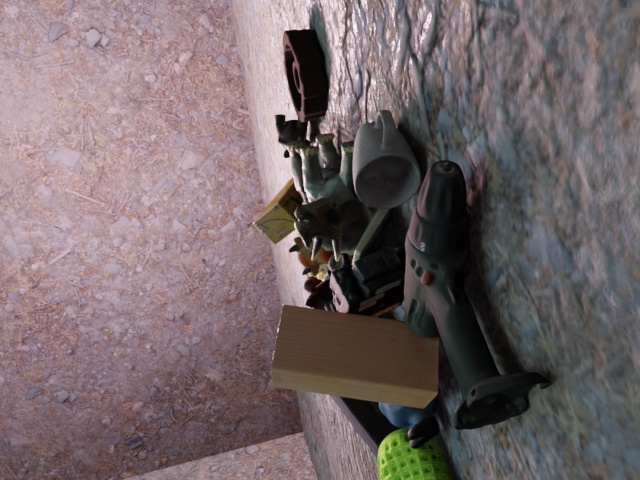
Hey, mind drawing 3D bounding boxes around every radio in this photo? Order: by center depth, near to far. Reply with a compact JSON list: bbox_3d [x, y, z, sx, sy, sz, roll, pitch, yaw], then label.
[{"bbox_3d":[0.074,0.269,0.894,0.229,0.073,0.131,52,166,10],"label":"radio"}]

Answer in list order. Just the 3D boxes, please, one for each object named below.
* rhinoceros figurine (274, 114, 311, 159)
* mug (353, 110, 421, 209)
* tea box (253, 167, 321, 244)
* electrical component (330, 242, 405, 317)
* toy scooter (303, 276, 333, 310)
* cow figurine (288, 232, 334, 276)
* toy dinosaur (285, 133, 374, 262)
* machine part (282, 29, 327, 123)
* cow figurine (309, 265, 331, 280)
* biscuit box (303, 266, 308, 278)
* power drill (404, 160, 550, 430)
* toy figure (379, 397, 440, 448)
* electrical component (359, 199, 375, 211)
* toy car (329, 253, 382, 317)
[{"bbox_3d":[-0.055,-0.235,1.227,0.190,0.073,0.112,-59,-40,-84],"label":"rhinoceros figurine"},{"bbox_3d":[0.075,-0.111,0.671,0.107,0.081,0.109,-99,0,-49],"label":"mug"},{"bbox_3d":[-0.052,-0.080,1.107,0.068,0.170,0.098,44,136,-12],"label":"tea box"},{"bbox_3d":[0.075,0.062,0.748,0.058,0.115,0.134,59,163,25],"label":"electrical component"},{"bbox_3d":[0.027,0.123,0.986,0.184,0.075,0.135,40,178,26],"label":"toy scooter"},{"bbox_3d":[-0.002,-0.003,1.061,0.085,0.127,0.195,60,178,-21],"label":"cow figurine"},{"bbox_3d":[0.010,-0.087,0.969,0.405,0.131,0.192,-108,13,-74],"label":"toy dinosaur"},{"bbox_3d":[-0.030,-0.330,1.083,0.179,0.056,0.179,168,89,-81],"label":"machine part"},{"bbox_3d":[0.023,0.051,1.156,0.068,0.098,0.167,36,-154,-56],"label":"cow figurine"},{"bbox_3d":[0.003,0.060,1.323,0.202,0.063,0.059,109,146,-72],"label":"biscuit box"},{"bbox_3d":[0.136,0.066,0.528,0.231,0.086,0.207,89,162,-52],"label":"power drill"},{"bbox_3d":[0.118,0.207,0.792,0.180,0.089,0.082,59,144,38],"label":"toy figure"},{"bbox_3d":[0.081,-0.073,0.759,0.094,0.021,0.063,-160,92,-77],"label":"electrical component"},{"bbox_3d":[0.074,0.102,0.926,0.053,0.089,0.202,-33,57,30],"label":"toy car"}]
